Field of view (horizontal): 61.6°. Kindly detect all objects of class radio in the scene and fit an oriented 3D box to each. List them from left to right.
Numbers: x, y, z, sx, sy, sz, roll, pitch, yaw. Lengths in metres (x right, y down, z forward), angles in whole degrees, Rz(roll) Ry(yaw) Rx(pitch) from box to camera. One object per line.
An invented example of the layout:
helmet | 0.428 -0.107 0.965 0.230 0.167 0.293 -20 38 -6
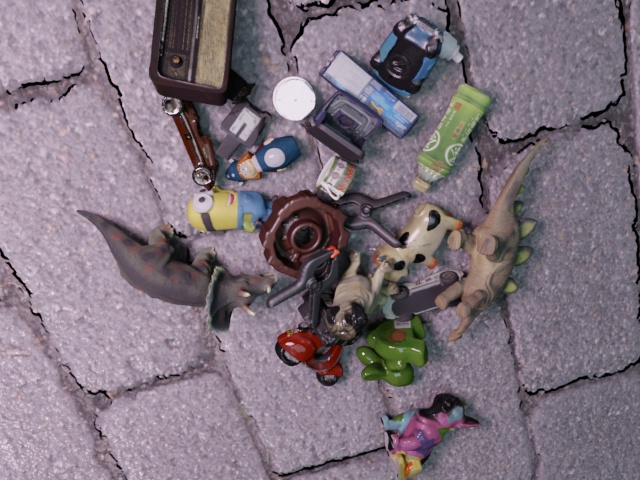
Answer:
radio | -0.213 -0.353 0.913 0.131 0.073 0.229 5 83 -8

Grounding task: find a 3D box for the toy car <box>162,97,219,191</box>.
toy car | -0.234 -0.191 1.002 0.053 0.089 0.202 -19 109 4

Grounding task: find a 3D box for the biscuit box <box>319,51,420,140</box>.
biscuit box | 0.096 -0.276 1.030 0.202 0.063 0.059 35 101 -18

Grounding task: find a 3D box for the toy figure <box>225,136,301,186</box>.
toy figure | -0.115 -0.154 1.050 0.154 0.058 0.064 -24 82 3

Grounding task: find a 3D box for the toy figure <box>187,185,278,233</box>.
toy figure | -0.172 -0.055 1.065 0.180 0.082 0.089 3 112 -12

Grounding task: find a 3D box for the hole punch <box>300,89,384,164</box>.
hole punch | 0.045 -0.214 1.021 0.142 0.116 0.092 29 86 -16

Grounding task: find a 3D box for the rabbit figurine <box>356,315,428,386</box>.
rabbit figurine | 0.167 0.274 1.211 0.159 0.121 0.170 -9 125 -1

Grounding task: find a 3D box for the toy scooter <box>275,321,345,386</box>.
toy scooter | -0.001 0.237 1.194 0.183 0.075 0.135 36 102 -21

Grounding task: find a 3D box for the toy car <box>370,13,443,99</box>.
toy car | 0.169 -0.351 0.987 0.109 0.103 0.161 32 148 1

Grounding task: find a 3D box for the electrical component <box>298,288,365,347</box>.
electrical component | 0.020 0.159 1.135 0.058 0.134 0.114 -45 150 19

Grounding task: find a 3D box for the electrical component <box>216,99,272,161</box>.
electrical component | -0.152 -0.209 1.028 0.075 0.048 0.119 31 103 -16

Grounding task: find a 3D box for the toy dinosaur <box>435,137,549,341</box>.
toy dinosaur | 0.361 0.013 1.118 0.198 0.105 0.470 -5 119 -41

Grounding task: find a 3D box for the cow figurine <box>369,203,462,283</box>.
cow figurine | 0.192 0.008 1.133 0.127 0.086 0.195 26 107 -21

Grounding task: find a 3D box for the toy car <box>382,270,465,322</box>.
toy car | 0.233 0.122 1.194 0.202 0.056 0.073 -17 112 -4

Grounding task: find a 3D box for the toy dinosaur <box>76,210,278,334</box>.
toy dinosaur | -0.292 0.062 1.032 0.405 0.192 0.131 20 104 -15

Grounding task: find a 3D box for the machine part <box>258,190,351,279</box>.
machine part | -0.031 -0.009 1.050 0.179 0.056 0.179 -8 114 -17

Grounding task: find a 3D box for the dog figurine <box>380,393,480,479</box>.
dog figurine | 0.269 0.465 1.296 0.219 0.108 0.191 -14 110 -5

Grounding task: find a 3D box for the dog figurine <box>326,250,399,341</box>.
dog figurine | 0.071 0.141 1.091 0.121 0.190 0.172 10 142 27

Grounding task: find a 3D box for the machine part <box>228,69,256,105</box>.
machine part | -0.186 -0.293 0.979 0.139 0.039 0.084 31 98 14

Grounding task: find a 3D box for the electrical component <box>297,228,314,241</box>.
electrical component | -0.001 -0.003 1.126 0.078 0.045 0.102 -32 114 -17
